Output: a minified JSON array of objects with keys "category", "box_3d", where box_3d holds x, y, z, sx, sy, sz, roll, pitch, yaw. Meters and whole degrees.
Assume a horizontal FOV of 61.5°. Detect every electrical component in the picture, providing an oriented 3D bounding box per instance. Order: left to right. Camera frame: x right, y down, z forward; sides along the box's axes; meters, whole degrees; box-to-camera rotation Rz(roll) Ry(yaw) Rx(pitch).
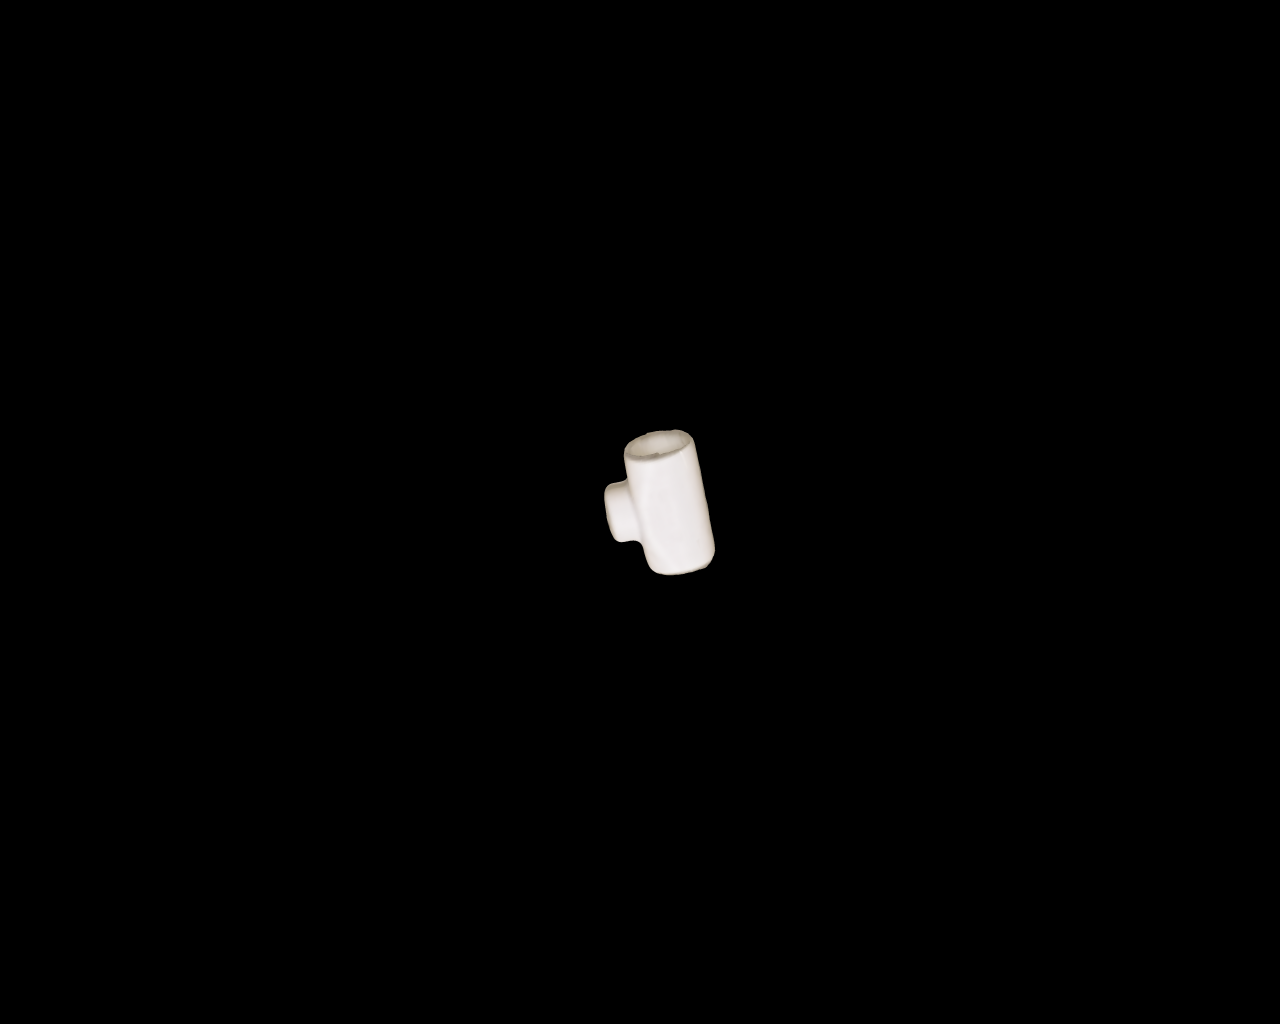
[{"category":"electrical component","box_3d":[0.001,-0.003,0.650,0.079,0.077,0.044,-11,24,5]}]
